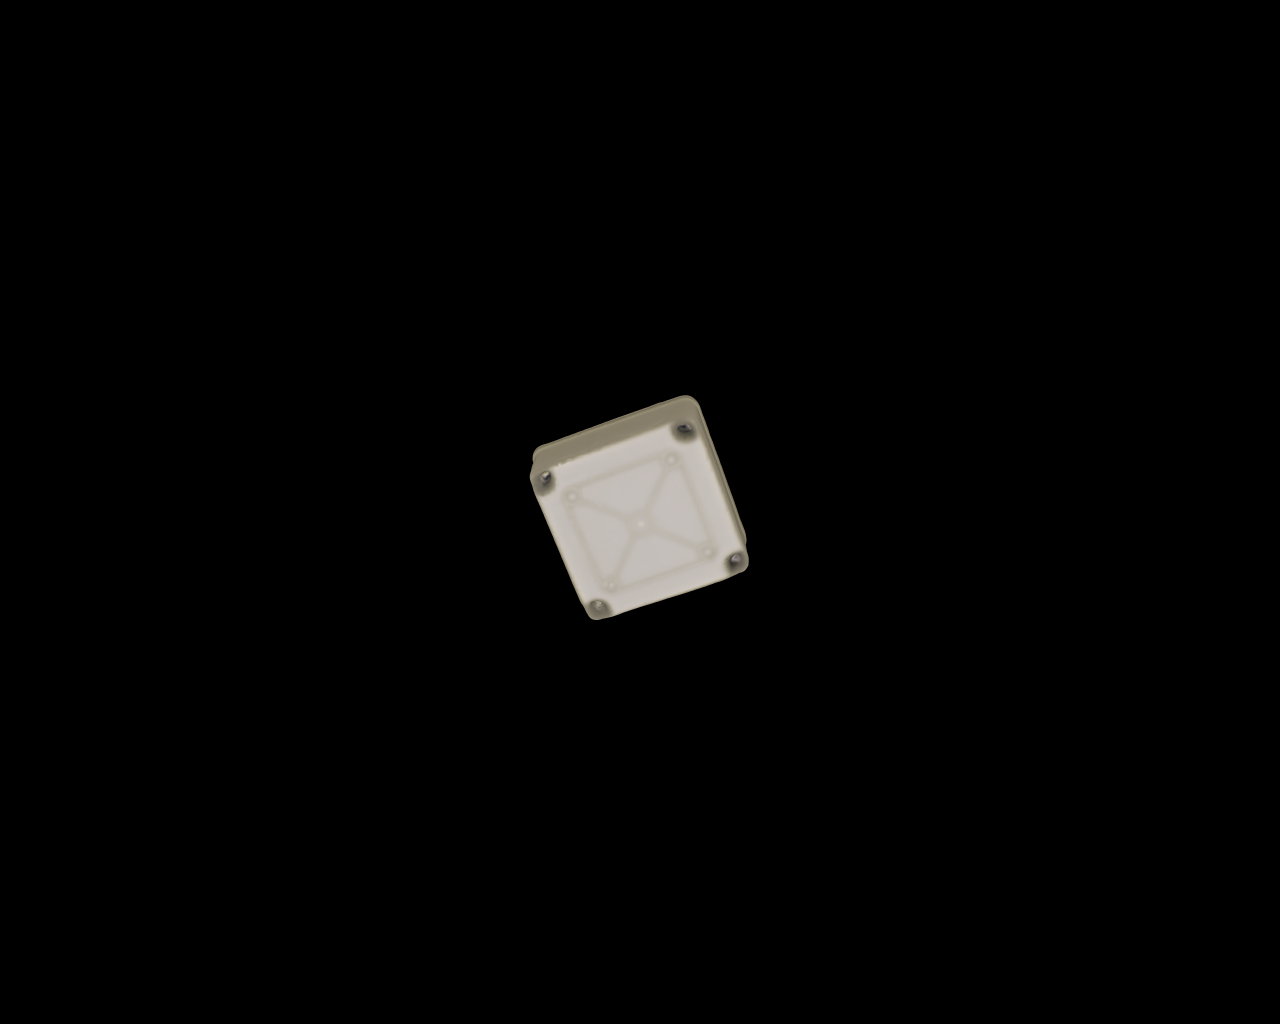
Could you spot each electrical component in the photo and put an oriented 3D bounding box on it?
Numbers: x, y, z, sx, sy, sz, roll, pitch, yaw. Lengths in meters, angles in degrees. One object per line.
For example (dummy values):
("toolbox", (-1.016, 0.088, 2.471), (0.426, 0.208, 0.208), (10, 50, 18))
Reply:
("electrical component", (0.001, -0.003, 0.650), (0.109, 0.108, 0.056), (-19, 20, 7))
